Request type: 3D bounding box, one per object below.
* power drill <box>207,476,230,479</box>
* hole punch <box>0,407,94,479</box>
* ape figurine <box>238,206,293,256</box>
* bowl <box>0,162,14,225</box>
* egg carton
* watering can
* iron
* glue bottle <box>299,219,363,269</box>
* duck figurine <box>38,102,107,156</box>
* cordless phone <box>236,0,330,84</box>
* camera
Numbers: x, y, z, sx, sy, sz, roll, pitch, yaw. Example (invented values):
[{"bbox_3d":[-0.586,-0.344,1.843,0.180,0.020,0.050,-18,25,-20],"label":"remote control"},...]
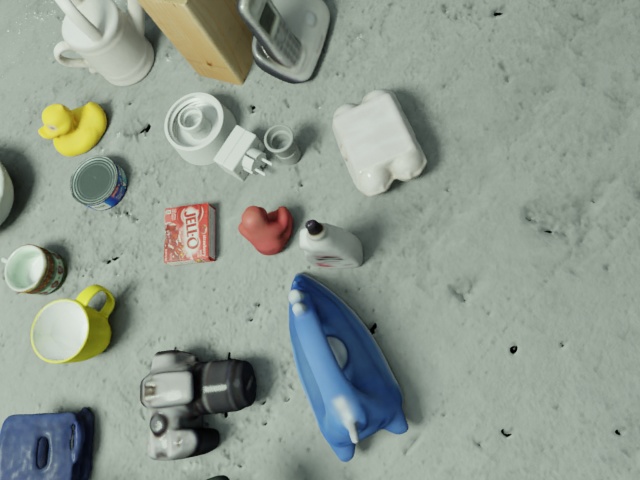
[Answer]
[{"bbox_3d":[-0.072,0.376,0.640,0.075,0.209,0.229,-30,70,4],"label":"power drill"},{"bbox_3d":[-0.381,0.292,0.798,0.101,0.091,0.108,-7,74,12],"label":"hole punch"},{"bbox_3d":[-0.082,-0.021,0.812,0.077,0.092,0.076,-1,75,13],"label":"ape figurine"},{"bbox_3d":[-0.572,-0.066,0.950,0.167,0.075,0.167,-3,74,13],"label":"bowl"},{"bbox_3d":[0.081,-0.140,0.818,0.107,0.069,0.150,-25,71,6],"label":"egg carton"},{"bbox_3d":[-0.350,-0.343,0.909,0.100,0.194,0.173,36,86,20],"label":"watering can"},{"bbox_3d":[0.007,0.141,0.721,0.118,0.142,0.258,-29,71,4],"label":"iron"},{"bbox_3d":[0.007,0.003,0.741,0.078,0.173,0.037,-5,74,12],"label":"glue bottle"},{"bbox_3d":[-0.411,-0.194,0.941,0.104,0.086,0.077,-40,70,1],"label":"duck figurine"},{"bbox_3d":[-0.057,-0.333,0.842,0.094,0.185,0.148,12,78,16],"label":"cordless phone"},{"bbox_3d":[-0.159,0.215,0.762,0.136,0.101,0.143,-9,73,11],"label":"camera"}]
